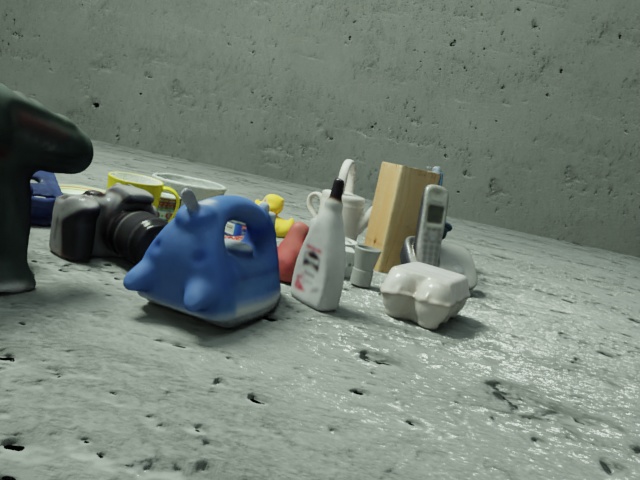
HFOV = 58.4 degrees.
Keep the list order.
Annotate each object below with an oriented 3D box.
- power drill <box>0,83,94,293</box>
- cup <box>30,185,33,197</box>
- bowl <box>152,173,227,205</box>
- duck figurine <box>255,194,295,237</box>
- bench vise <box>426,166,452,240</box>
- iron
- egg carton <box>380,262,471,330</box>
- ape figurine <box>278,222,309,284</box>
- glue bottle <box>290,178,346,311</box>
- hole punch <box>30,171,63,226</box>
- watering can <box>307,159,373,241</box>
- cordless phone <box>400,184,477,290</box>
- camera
[{"bbox_3d":[-0.325,-0.054,0.553,0.075,0.208,0.230,16,10,20],"label":"power drill"},{"bbox_3d":[-0.386,-0.027,0.670,0.092,0.095,0.117,11,9,-6],"label":"cup"},{"bbox_3d":[-0.298,-0.099,1.290,0.167,0.075,0.167,12,9,-2],"label":"bowl"},{"bbox_3d":[-0.101,-0.056,1.251,0.104,0.086,0.078,14,9,9],"label":"duck figurine"},{"bbox_3d":[0.243,-0.048,1.236,0.121,0.220,0.207,10,9,-11],"label":"bench vise"},{"bbox_3d":[-0.102,0.010,0.673,0.118,0.141,0.259,16,10,20],"label":"iron"},{"bbox_3d":[0.153,0.077,0.830,0.107,0.069,0.151,17,10,25],"label":"egg carton"},{"bbox_3d":[-0.035,0.018,0.870,0.076,0.092,0.077,5,12,-39],"label":"ape figurine"},{"bbox_3d":[0.007,0.003,0.762,0.037,0.173,0.077,3,13,-43],"label":"glue bottle"},{"bbox_3d":[-0.456,-0.076,0.885,0.109,0.091,0.100,3,13,-46],"label":"hole punch"},{"bbox_3d":[0.058,-0.082,1.278,0.173,0.194,0.101,12,9,-4],"label":"watering can"},{"bbox_3d":[0.227,-0.002,1.044,0.148,0.185,0.094,7,10,-27],"label":"cordless phone"},{"bbox_3d":[-0.262,-0.019,0.763,0.136,0.101,0.144,20,12,41],"label":"camera"}]
